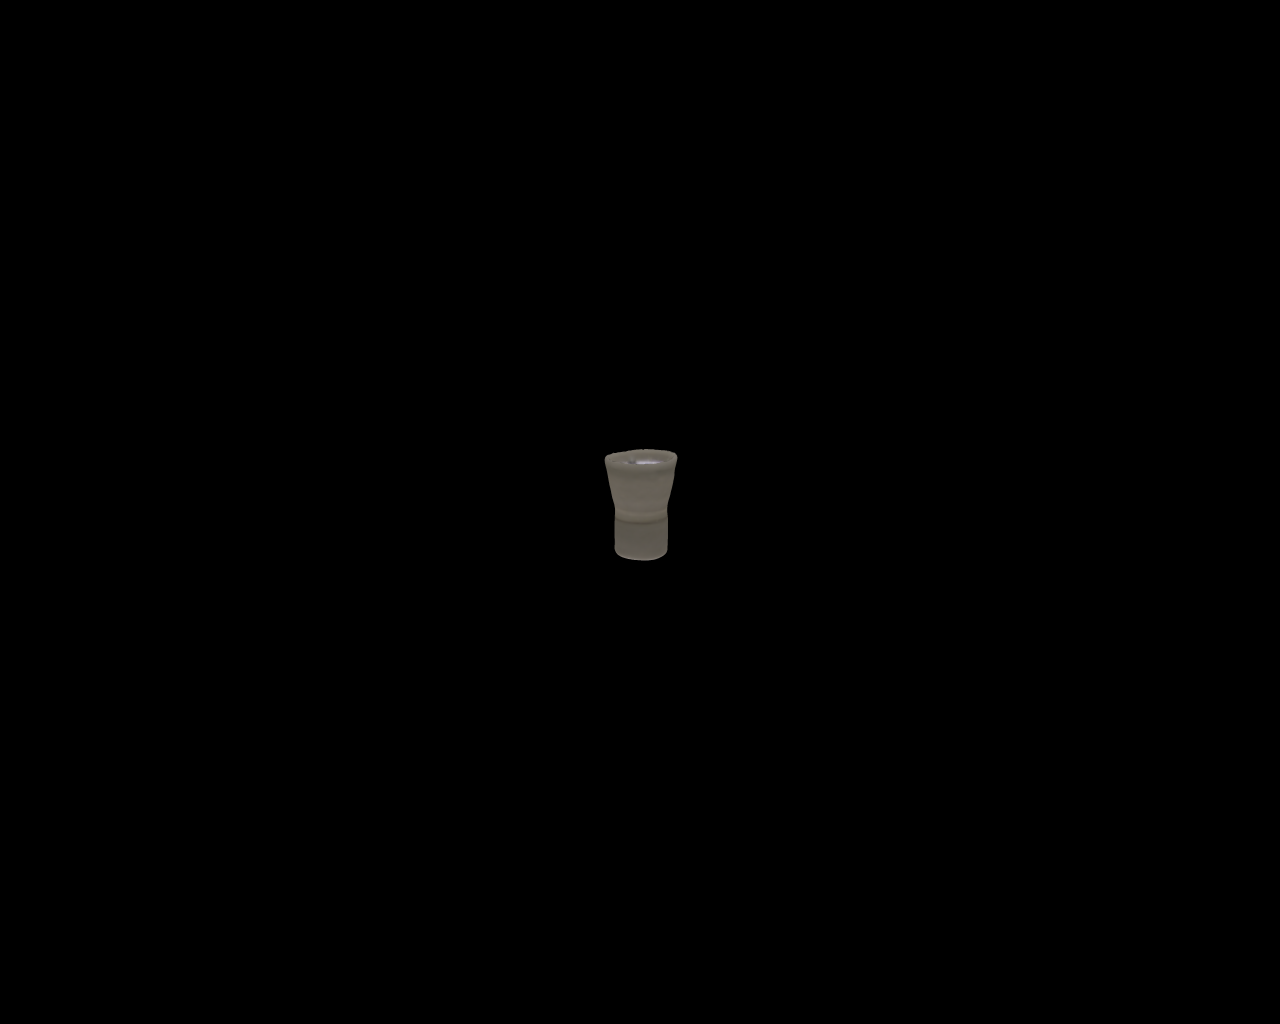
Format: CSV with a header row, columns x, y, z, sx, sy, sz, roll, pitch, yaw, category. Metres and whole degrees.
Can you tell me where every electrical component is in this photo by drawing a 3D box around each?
x,y,z,sx,sy,sz,roll,pitch,yaw,category
0.001,-0.003,0.650,0.044,0.065,0.044,0,16,0,electrical component
